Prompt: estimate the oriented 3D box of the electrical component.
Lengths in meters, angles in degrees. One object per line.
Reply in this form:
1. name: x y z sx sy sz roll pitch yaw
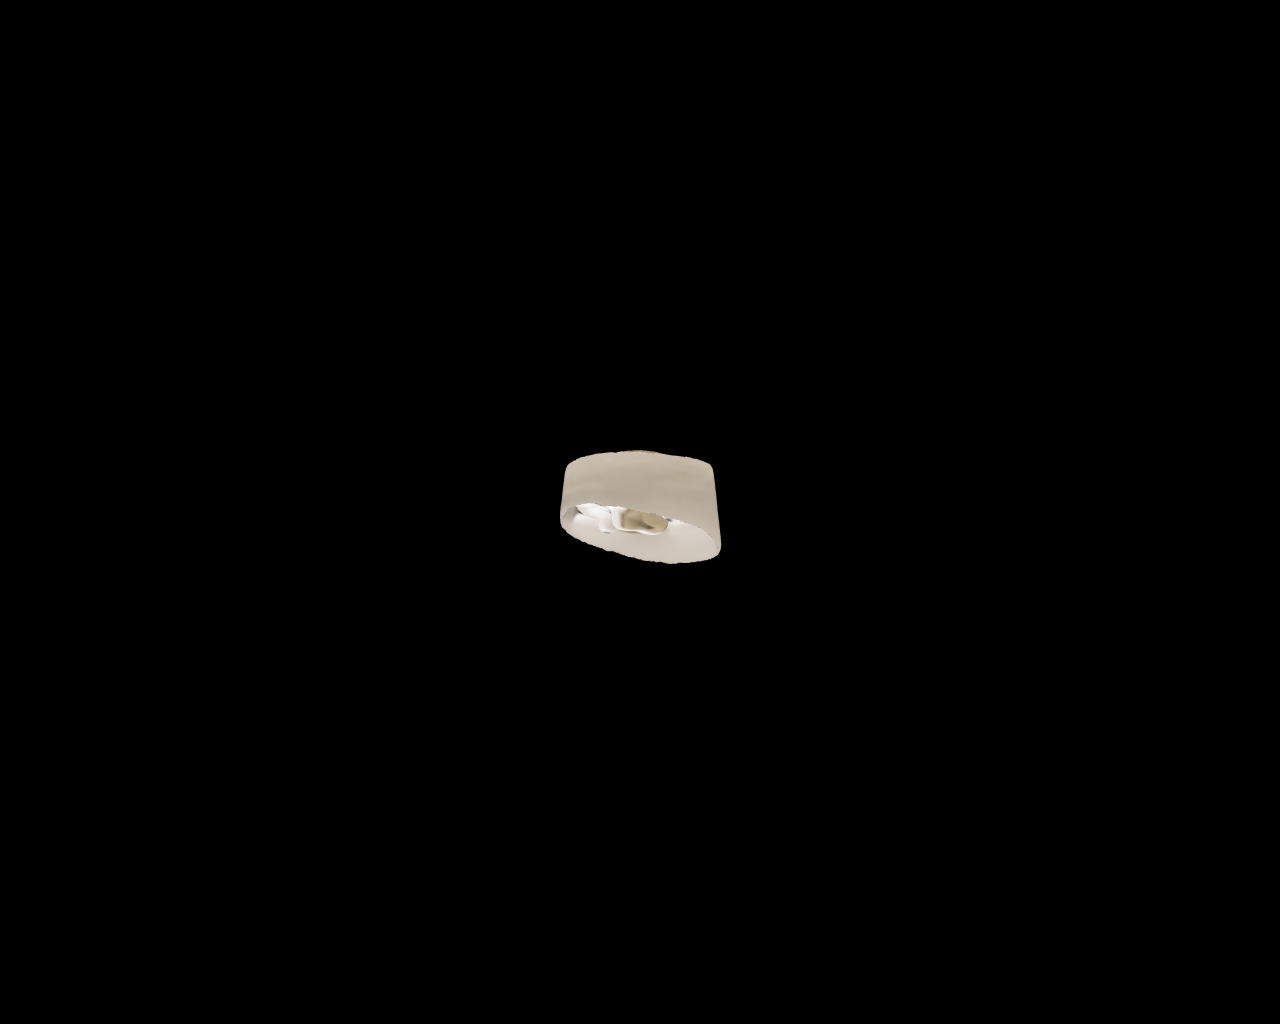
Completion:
1. electrical component: 0.001 -0.003 0.650 0.099 0.064 0.099 0 -11 0
